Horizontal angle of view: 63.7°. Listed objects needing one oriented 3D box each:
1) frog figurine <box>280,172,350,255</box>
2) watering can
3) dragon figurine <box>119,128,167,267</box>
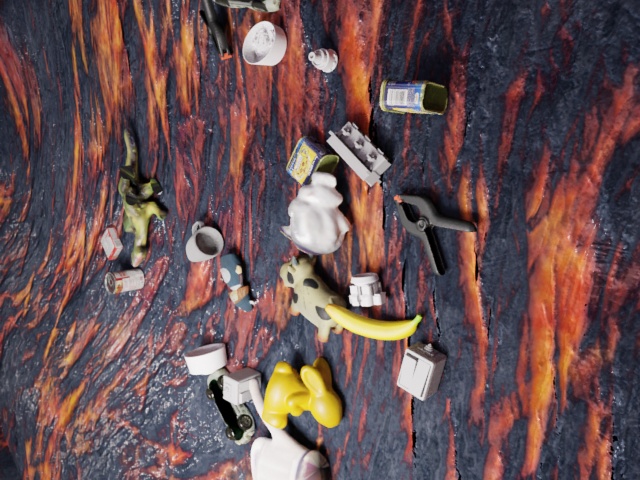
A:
[{"bbox_3d":[0.003,-0.054,1.065,0.157,0.137,0.125,-61,12,21],"label":"frog figurine"},{"bbox_3d":[-0.084,0.505,1.192,0.223,0.104,0.348,-6,89,40],"label":"watering can"},{"bbox_3d":[-0.583,-0.116,1.592,0.238,0.122,0.417,-42,58,44],"label":"dragon figurine"}]
